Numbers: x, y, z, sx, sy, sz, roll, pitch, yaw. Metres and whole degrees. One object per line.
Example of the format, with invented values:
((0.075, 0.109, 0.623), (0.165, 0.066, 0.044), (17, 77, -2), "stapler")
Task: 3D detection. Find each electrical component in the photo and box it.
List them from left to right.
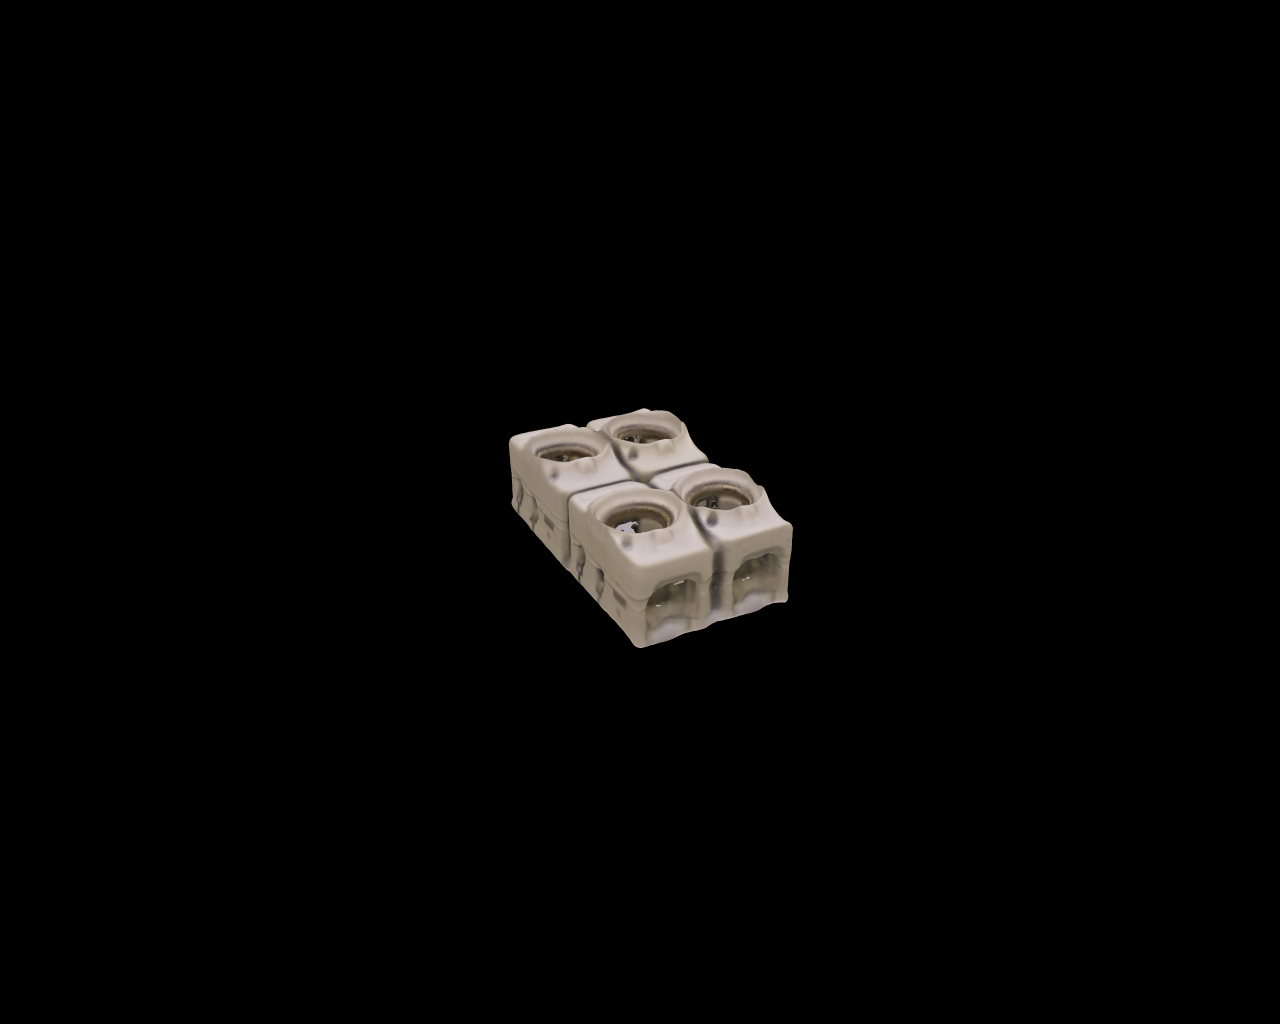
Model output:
((0.001, -0.003, 0.650), (0.105, 0.060, 0.186), (-14, 32, -24), "electrical component")
